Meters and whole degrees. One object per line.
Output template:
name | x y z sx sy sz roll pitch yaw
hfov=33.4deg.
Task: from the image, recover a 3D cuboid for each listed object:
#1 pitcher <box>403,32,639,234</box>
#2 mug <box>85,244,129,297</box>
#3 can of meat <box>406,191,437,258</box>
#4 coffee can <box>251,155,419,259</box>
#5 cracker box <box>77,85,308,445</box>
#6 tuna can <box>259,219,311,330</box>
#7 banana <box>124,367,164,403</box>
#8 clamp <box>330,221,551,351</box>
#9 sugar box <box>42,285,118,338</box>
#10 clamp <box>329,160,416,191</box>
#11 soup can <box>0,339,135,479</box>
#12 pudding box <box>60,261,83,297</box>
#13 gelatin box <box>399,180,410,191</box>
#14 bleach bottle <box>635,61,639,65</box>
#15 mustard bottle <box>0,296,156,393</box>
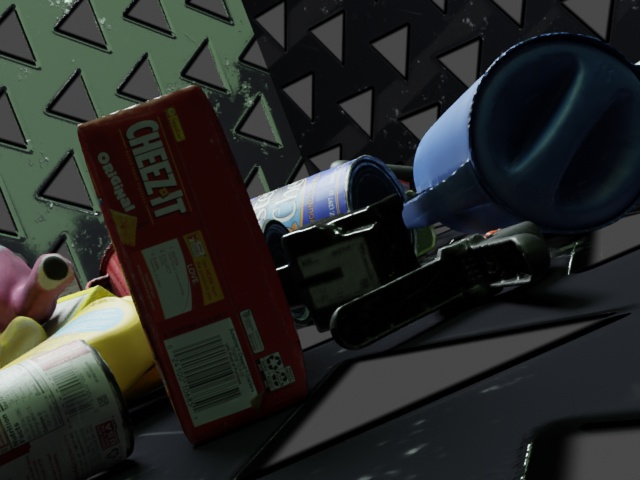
pitcher | 0.137 -0.059 0.806 0.149 0.145 0.243 15 -5 -6
mug | -0.181 0.049 1.092 0.117 0.093 0.082 -10 34 -26
can of meat | 0.045 0.001 0.960 0.084 0.057 0.101 -22 2 30
coffee can | -0.006 0.001 0.869 0.141 0.103 0.102 -19 4 31
cracker box | -0.072 0.010 0.609 0.072 0.164 0.214 -20 3 -6
tuna can | -0.037 0.028 0.782 0.034 0.086 0.086 -18 4 19
banana | -0.113 0.087 0.767 0.197 0.037 0.070 -23 -11 -38
clamp | 0.090 0.015 0.591 0.120 0.039 0.171 -17 5 32
sugar box | -0.217 0.094 0.886 0.093 0.048 0.176 -61 19 -21
clamp | 0.119 -0.061 1.148 0.210 0.036 0.164 1 -3 4
soup can | -0.151 0.097 0.519 0.102 0.068 0.069 -22 3 -29
pudding box | -0.269 0.087 1.051 0.090 0.113 0.039 -22 6 -18
gelatin box | 0.040 -0.043 1.038 0.073 0.030 0.089 -5 -4 25
bleach bottle | 0.335 -0.130 0.825 0.250 0.068 0.103 -12 -2 -22
mustard bottle | -0.152 0.082 0.661 0.096 0.058 0.191 -22 11 29
